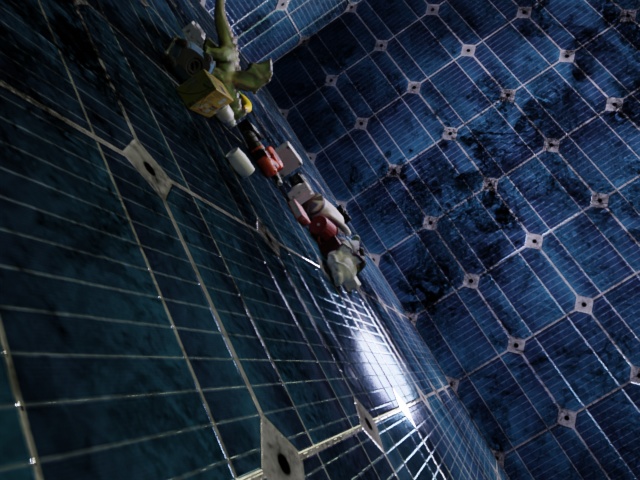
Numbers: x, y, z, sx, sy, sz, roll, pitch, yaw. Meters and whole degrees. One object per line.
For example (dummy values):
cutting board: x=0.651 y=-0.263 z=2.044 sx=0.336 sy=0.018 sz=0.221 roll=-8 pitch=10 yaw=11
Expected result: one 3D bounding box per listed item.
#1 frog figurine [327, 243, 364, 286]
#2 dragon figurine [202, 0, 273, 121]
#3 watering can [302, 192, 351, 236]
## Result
frog figurine: x=0.072 y=0.107 z=1.812 sx=0.135 sy=0.122 sz=0.163 roll=61 pitch=39 yaw=-36
dragon figurine: x=-0.278 y=-0.594 z=1.732 sx=0.242 sy=0.409 sz=0.123 roll=13 pitch=4 yaw=-17
watering can: x=0.007 y=-0.110 z=2.188 sx=0.221 sy=0.104 sz=0.351 roll=44 pitch=-5 yaw=-30
